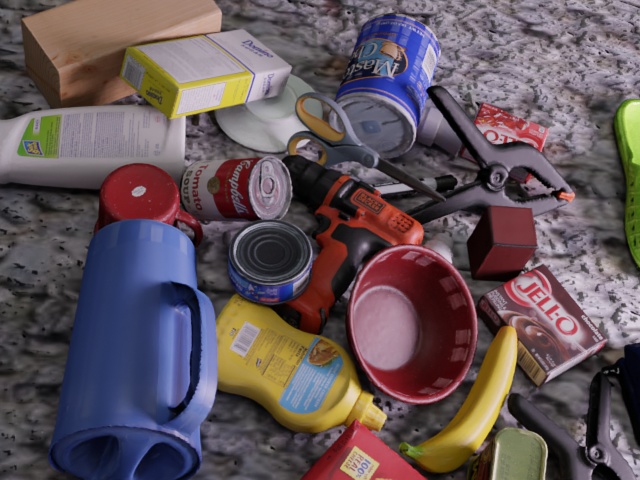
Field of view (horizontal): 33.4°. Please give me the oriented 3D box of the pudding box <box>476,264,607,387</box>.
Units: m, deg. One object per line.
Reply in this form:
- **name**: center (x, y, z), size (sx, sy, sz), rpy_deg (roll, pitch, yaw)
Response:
- **pudding box**: center (0.236, 0.090, 1.144), size (0.089, 0.039, 0.113), rpy_deg (-24, 66, -25)

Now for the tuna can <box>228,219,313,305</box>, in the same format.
- **tuna can**: center (-0.050, 0.021, 1.066), size (0.086, 0.034, 0.086), rpy_deg (2, 52, -2)

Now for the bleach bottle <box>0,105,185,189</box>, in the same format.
- **bleach bottle**: center (-0.273, -0.105, 1.156), size (0.250, 0.068, 0.102), rpy_deg (2, 57, -7)

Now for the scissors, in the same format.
- **scissors**: center (0.040, -0.082, 1.195), size (0.202, 0.096, 0.016), rpy_deg (45, 32, 8)

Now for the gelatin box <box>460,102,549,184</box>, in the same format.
- **gelatin box**: center (0.222, -0.117, 1.280), size (0.089, 0.030, 0.073), rpy_deg (23, 56, 5)

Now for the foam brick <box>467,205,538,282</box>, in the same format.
- **foam brick**: center (0.199, 0.005, 1.169), size (0.051, 0.078, 0.053), rpy_deg (4, 59, -10)

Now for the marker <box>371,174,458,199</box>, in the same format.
- **marker**: center (0.102, -0.060, 1.226), size (0.121, 0.020, 0.020), rpy_deg (-8, 60, -16)

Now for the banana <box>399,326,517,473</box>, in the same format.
- **banana**: center (0.151, 0.169, 1.063), size (0.037, 0.069, 0.197), rpy_deg (14, 44, 37)

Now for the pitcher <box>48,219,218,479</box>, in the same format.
- **pitcher**: center (-0.166, 0.099, 0.998), size (0.149, 0.145, 0.243), rpy_deg (-1, 54, -2)

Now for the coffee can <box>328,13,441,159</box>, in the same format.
- **coffee can**: center (0.077, -0.181, 1.249), size (0.103, 0.103, 0.140), rpy_deg (19, 56, 1)

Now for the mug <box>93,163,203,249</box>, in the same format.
- **mug**: center (-0.177, -0.022, 1.108), size (0.117, 0.082, 0.093), rpy_deg (21, 56, 2)

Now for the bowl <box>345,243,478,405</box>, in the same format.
- **bowl**: center (0.082, 0.087, 1.084), size (0.161, 0.055, 0.162), rpy_deg (7, 77, -30)

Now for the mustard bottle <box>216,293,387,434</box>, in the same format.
- **mustard bottle**: center (-0.022, 0.135, 1.051), size (0.191, 0.058, 0.096), rpy_deg (28, 64, 7)

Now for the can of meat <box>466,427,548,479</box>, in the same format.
- **can of meat**: center (0.175, 0.238, 1.010), size (0.057, 0.084, 0.102), rpy_deg (15, 56, -1)

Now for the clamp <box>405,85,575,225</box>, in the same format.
- **clamp**: center (0.191, -0.083, 1.209), size (0.209, 0.036, 0.164), rpy_deg (6, 99, -14)

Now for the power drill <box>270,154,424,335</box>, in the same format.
- **power drill**: center (-0.008, 0.001, 1.141), size (0.184, 0.057, 0.187), rpy_deg (31, 58, 18)

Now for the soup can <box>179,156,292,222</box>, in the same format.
- **soup can**: center (-0.089, -0.053, 1.124), size (0.102, 0.068, 0.068), rpy_deg (1, 46, 38)

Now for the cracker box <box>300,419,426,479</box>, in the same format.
- **cracker box**: center (0.056, 0.293, 0.958), size (0.214, 0.072, 0.164), rpy_deg (39, 59, 14)

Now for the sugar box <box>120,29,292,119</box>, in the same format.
- **sugar box**: center (-0.125, -0.188, 1.192), size (0.093, 0.048, 0.175), rpy_deg (41, 36, 26)

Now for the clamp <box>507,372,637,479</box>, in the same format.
- **clamp**: center (0.258, 0.216, 1.068), size (0.120, 0.039, 0.171), rpy_deg (-5, 59, -12)

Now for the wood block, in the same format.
- **wood block**: center (-0.226, -0.228, 1.228), size (0.205, 0.090, 0.091), rpy_deg (-27, 66, -24)
